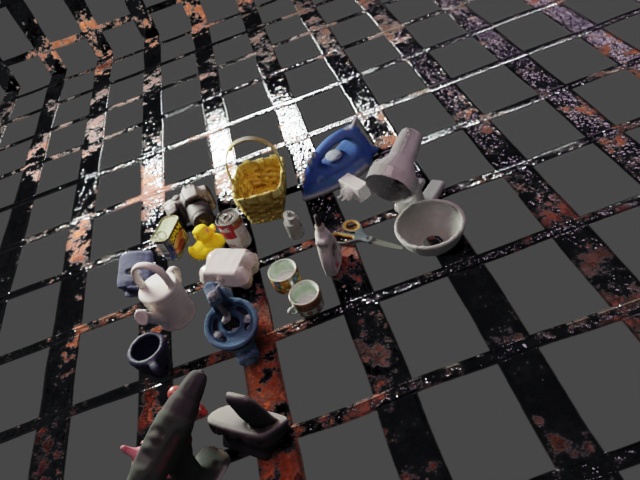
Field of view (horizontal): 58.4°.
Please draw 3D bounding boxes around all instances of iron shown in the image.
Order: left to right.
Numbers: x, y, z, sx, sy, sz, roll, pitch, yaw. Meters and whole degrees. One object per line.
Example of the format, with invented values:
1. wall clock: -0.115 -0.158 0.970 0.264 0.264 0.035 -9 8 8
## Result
1. iron: 0.035 -0.231 1.613 0.259 0.142 0.118 -37 45 -17

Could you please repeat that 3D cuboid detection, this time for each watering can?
1. watering can: -0.381 0.129 1.368 0.101 0.194 0.172 -17 42 5

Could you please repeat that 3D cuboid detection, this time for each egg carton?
1. egg carton: -0.231 0.075 1.457 0.150 0.069 0.107 0 46 22

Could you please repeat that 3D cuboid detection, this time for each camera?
1. camera: -0.370 -0.088 1.656 0.143 0.101 0.136 -28 43 -7

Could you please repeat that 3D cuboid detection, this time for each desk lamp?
1. desk lamp: 0.211 -0.153 1.409 0.117 0.214 0.203 12 52 31

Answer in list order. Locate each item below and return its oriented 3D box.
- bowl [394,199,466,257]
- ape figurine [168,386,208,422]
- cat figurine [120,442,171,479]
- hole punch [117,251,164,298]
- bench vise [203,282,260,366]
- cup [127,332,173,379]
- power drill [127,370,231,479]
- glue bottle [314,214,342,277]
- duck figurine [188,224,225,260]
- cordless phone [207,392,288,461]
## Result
1. bowl: 0.263 -0.017 1.351 0.167 0.075 0.167 -11 43 11
2. ape figurine: -0.285 0.338 1.191 0.076 0.092 0.077 -17 42 4
3. cat figurine: -0.324 0.410 1.113 0.127 0.118 0.067 -8 44 14
4. hole punch: -0.483 0.090 1.526 0.108 0.091 0.101 -8 44 15
5. bench vise: -0.221 0.155 1.258 0.122 0.220 0.206 -40 45 -20
6. cup: -0.366 0.275 1.286 0.092 0.095 0.117 -33 43 -13
7. power drill: -0.246 0.380 1.046 0.075 0.209 0.230 10 51 30
8. glue bottle: 0.012 0.005 1.355 0.037 0.173 0.078 -5 45 17
9. duck figurine: -0.318 -0.002 1.558 0.105 0.086 0.077 -34 44 -14
10. cordless phone: -0.153 0.325 1.082 0.147 0.185 0.094 3 47 24
